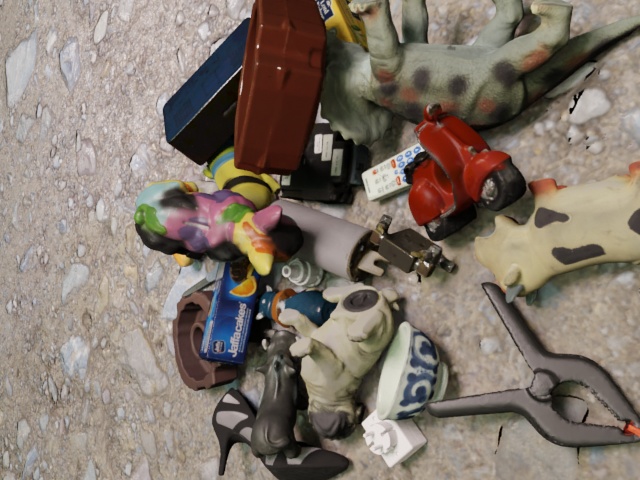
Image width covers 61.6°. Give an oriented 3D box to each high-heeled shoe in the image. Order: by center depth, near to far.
[{"bbox_3d":[-0.064,0.293,0.834,0.249,0.086,0.145,-10,48,22],"label":"high-heeled shoe"}]

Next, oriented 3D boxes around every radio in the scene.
[{"bbox_3d":[-0.155,-0.243,0.873,0.229,0.073,0.131,-41,42,13],"label":"radio"}]

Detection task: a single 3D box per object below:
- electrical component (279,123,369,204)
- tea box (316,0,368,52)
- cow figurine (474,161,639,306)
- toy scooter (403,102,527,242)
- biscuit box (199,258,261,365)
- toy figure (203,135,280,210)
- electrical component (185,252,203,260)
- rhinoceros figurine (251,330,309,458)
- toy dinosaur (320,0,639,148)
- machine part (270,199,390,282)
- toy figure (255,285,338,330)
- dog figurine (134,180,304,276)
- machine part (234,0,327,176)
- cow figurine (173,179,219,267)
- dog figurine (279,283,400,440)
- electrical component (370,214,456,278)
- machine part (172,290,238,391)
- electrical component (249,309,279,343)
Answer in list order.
[{"bbox_3d":[0.006,-0.110,0.788,0.134,0.058,0.114,9,95,40],"label":"electrical component"},{"bbox_3d":[0.007,-0.310,0.793,0.098,0.068,0.170,-36,64,34],"label":"tea box"},{"bbox_3d":[0.256,-0.001,0.556,0.195,0.085,0.127,-11,74,39],"label":"cow figurine"},{"bbox_3d":[0.142,-0.078,0.608,0.135,0.075,0.184,56,160,4],"label":"toy scooter"},{"bbox_3d":[-0.136,0.092,0.846,0.059,0.063,0.202,150,132,-64],"label":"biscuit box"},{"bbox_3d":[-0.141,-0.106,0.892,0.082,0.089,0.180,-49,61,36],"label":"toy figure"},{"bbox_3d":[-0.181,-0.005,0.909,0.119,0.074,0.048,-52,52,12],"label":"electrical component"},{"bbox_3d":[-0.062,0.221,0.778,0.073,0.111,0.190,-5,42,11],"label":"rhinoceros figurine"},{"bbox_3d":[0.156,-0.189,0.620,0.405,0.131,0.191,13,134,19],"label":"toy dinosaur"},{"bbox_3d":[-0.002,-0.002,0.770,0.244,0.079,0.079,22,101,37],"label":"machine part"},{"bbox_3d":[-0.040,0.105,0.813,0.155,0.064,0.057,-2,123,45],"label":"toy figure"},{"bbox_3d":[-0.131,-0.017,0.717,0.219,0.191,0.108,13,92,55],"label":"dog figurine"},{"bbox_3d":[-0.056,-0.200,0.692,0.201,0.087,0.201,-99,19,-48],"label":"machine part"},{"bbox_3d":[-0.216,-0.030,0.960,0.068,0.098,0.167,43,133,30],"label":"cow figurine"},{"bbox_3d":[0.046,0.168,0.725,0.172,0.190,0.121,-18,28,5],"label":"dog figurine"},{"bbox_3d":[0.113,0.008,0.671,0.102,0.078,0.045,41,131,37],"label":"electrical component"},{"bbox_3d":[-0.195,0.172,0.929,0.179,0.056,0.179,-1,89,49],"label":"machine part"},{"bbox_3d":[-0.102,0.137,0.885,0.094,0.021,0.063,-5,84,44],"label":"electrical component"}]
